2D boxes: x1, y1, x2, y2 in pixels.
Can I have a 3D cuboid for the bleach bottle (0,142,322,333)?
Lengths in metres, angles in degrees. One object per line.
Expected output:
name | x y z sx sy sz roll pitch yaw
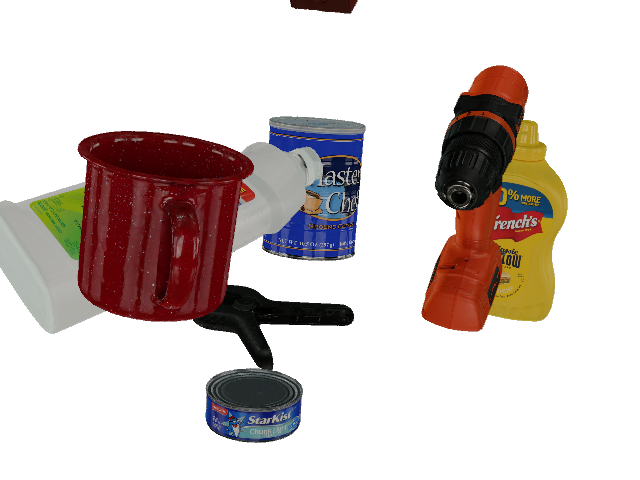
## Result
bleach bottle | -0.111 -0.022 0.803 0.250 0.068 0.103 -25 56 -29

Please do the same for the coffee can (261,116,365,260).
coffee can | -0.008 -0.058 1.145 0.103 0.140 0.103 4 12 -1

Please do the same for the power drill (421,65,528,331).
power drill | 0.119 -0.023 0.836 0.057 0.188 0.184 14 37 14

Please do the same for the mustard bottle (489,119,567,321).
mustard bottle | 0.188 -0.022 1.034 0.096 0.192 0.058 12 20 20

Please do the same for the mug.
mug | -0.083 -0.004 0.565 0.093 0.081 0.117 2 20 -22

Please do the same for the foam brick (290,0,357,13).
foam brick | 0.003 -0.224 0.831 0.053 0.051 0.078 9 -36 17

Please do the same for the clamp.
clamp | -0.088 0.091 1.254 0.210 0.036 0.164 13 23 27

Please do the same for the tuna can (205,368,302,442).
tuna can | -0.059 0.145 0.943 0.086 0.034 0.086 3 16 -1
